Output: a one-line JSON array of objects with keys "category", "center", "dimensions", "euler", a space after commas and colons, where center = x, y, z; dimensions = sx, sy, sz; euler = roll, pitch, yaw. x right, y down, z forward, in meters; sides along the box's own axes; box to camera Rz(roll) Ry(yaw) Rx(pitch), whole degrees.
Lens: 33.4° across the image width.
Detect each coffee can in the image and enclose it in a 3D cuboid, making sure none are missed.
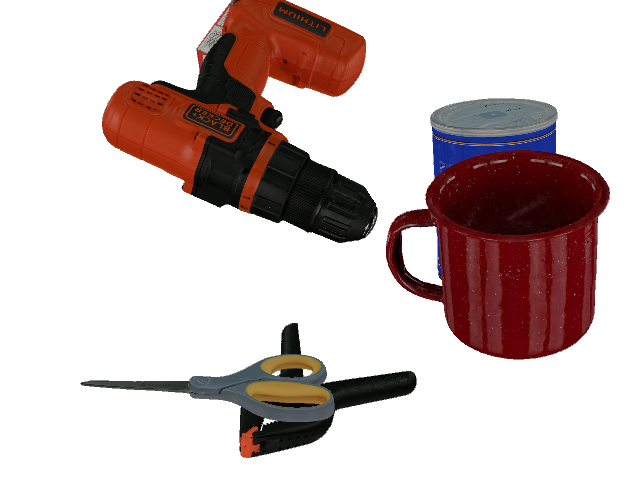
[{"category": "coffee can", "center": [0.146, -0.039, 0.894], "dimensions": [0.103, 0.140, 0.103], "euler": [-4, 20, 1]}]

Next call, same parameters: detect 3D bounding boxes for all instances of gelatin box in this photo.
[{"category": "gelatin box", "center": [-0.082, -0.175, 1.005], "dimensions": [0.030, 0.089, 0.073], "euler": [16, -38, 15]}]

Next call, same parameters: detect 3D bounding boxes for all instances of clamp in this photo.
[{"category": "clamp", "center": [-0.007, 0.160, 1.087], "dimensions": [0.165, 0.036, 0.209], "euler": [16, 30, 21]}]

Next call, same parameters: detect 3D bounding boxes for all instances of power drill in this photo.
[{"category": "power drill", "center": [-0.029, -0.088, 0.722], "dimensions": [0.184, 0.057, 0.187], "euler": [25, 41, 1]}]

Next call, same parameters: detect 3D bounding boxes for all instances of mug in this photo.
[{"category": "mug", "center": [0.093, 0.009, 0.571], "dimensions": [0.117, 0.081, 0.093], "euler": [-1, 32, 11]}]

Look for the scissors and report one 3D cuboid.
[{"category": "scissors", "center": [-0.082, 0.111, 0.864], "dimensions": [0.202, 0.016, 0.096], "euler": [8, 23, 15]}]
